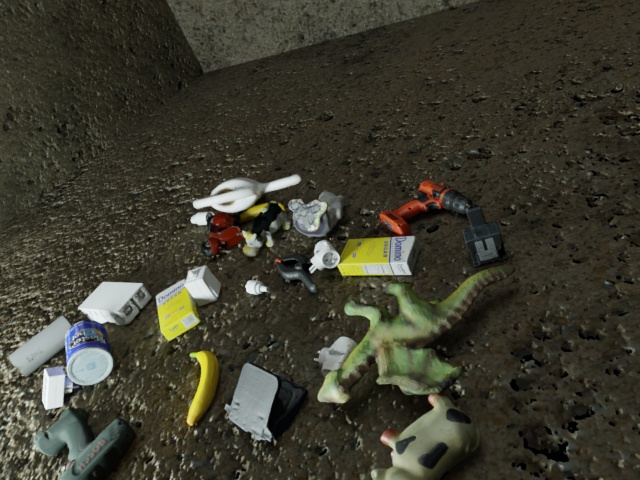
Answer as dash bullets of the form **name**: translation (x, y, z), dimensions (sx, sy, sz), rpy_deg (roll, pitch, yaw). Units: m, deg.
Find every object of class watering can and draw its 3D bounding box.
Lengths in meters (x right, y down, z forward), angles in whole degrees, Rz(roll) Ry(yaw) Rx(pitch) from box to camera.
- **watering can**: translation (-0.221, -0.152, 1.622), dimensions (0.347, 0.103, 0.226), rpy_deg (-13, 8, 2)

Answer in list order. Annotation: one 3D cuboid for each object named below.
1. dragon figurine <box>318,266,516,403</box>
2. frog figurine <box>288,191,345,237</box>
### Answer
- **dragon figurine**: translation (0.176, 0.174, 0.884), dimensions (0.409, 0.120, 0.248), rpy_deg (-23, 29, 8)
- **frog figurine**: translation (0.004, -0.072, 1.421), dimensions (0.136, 0.123, 0.160), rpy_deg (-18, -5, 29)
